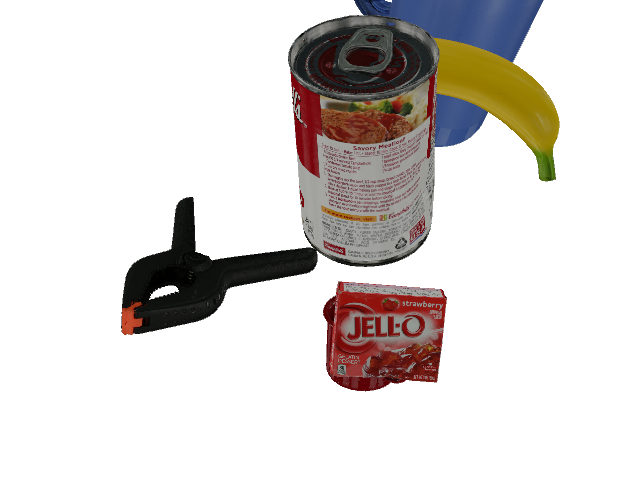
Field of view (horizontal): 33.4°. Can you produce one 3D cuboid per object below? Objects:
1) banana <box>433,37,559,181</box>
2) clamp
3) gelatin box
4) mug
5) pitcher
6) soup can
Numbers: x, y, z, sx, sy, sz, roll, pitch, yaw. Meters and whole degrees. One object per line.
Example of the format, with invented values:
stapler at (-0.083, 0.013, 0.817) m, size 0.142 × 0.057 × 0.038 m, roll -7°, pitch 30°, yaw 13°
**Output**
banana at (0.088, -0.103, 0.731) m, size 0.197 × 0.069 × 0.037 m, roll 19°, pitch -1°, yaw -11°
clamp at (-0.126, 0.025, 1.018) m, size 0.165 × 0.036 × 0.209 m, roll 26°, pitch 37°, yaw 28°
gelatin box at (0.054, 0.075, 0.867) m, size 0.089 × 0.073 × 0.030 m, roll 4°, pitch 15°, yaw -2°
mug at (0.057, 0.118, 1.186) m, size 0.117 × 0.081 × 0.093 m, roll 27°, pitch 37°, yaw 36°
pitcher at (0.109, -0.198, 0.923) m, size 0.144 × 0.149 × 0.243 m, roll -17°, pitch -29°, yaw -19°
soup can at (0.022, -0.046, 0.510) m, size 0.068 × 0.102 × 0.068 m, roll -2°, pitch 42°, yaw 2°
